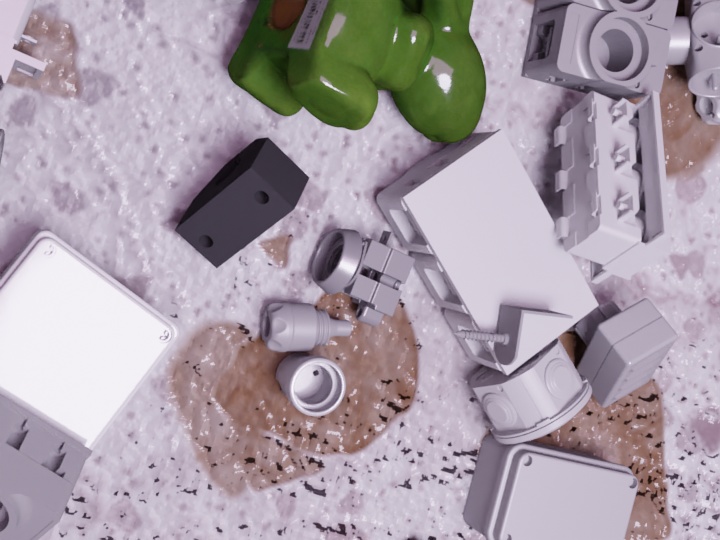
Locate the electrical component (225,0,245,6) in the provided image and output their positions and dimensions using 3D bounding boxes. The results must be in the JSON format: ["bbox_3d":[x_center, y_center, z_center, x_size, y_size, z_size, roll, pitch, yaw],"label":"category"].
[{"bbox_3d":[-0.100,-0.218,0.695,0.089,0.050,0.055,39,81,-19],"label":"electrical component"}]

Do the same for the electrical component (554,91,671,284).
[{"bbox_3d":[0.179,-0.063,0.769,0.063,0.079,0.121,18,58,-21],"label":"electrical component"}]

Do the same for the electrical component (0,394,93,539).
[{"bbox_3d":[-0.270,0.104,0.625,0.186,0.060,0.105,37,124,-19],"label":"electrical component"}]

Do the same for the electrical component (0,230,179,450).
[{"bbox_3d":[-0.191,0.047,0.681,0.109,0.056,0.108,39,81,-19],"label":"electrical component"}]

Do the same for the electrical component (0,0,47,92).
[{"bbox_3d":[-0.229,-0.149,0.658,0.081,0.042,0.063,23,85,-21],"label":"electrical component"}]

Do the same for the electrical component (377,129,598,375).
[{"bbox_3d":[0.090,-0.014,0.777,0.089,0.062,0.150,-35,105,-14],"label":"electrical component"}]

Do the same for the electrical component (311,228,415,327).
[{"bbox_3d":[0.000,0.000,0.754,0.055,0.048,0.066,24,86,-28],"label":"electrical component"}]

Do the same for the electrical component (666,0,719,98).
[{"bbox_3d":[0.255,-0.177,0.829,0.079,0.044,0.077,1,69,9],"label":"electrical component"}]

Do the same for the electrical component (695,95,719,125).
[{"bbox_3d":[0.300,-0.138,0.859,0.061,0.035,0.035,-17,100,-21],"label":"electrical component"}]

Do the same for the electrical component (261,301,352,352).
[{"bbox_3d":[-0.036,0.040,0.750,0.061,0.035,0.035,3,94,-23],"label":"electrical component"}]

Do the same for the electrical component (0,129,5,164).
[{"bbox_3d":[-0.253,-0.039,0.627,0.060,0.108,0.108,16,89,-15],"label":"electrical component"}]

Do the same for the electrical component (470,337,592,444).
[{"bbox_3d":[0.125,0.087,0.790,0.080,0.080,0.051,-33,99,-15],"label":"electrical component"}]

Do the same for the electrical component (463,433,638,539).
[{"bbox_3d":[0.145,0.174,0.816,0.113,0.057,0.078,15,89,-21],"label":"electrical component"}]

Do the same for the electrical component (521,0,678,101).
[{"bbox_3d":[0.186,-0.209,0.795,0.089,0.062,0.150,10,91,-21],"label":"electrical component"}]

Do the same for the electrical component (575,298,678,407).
[{"bbox_3d":[0.190,0.049,0.818,0.047,0.083,0.075,-27,65,-16],"label":"electrical component"}]

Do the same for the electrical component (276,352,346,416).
[{"bbox_3d":[-0.036,0.077,0.746,0.040,0.046,0.040,-2,95,-20],"label":"electrical component"}]
